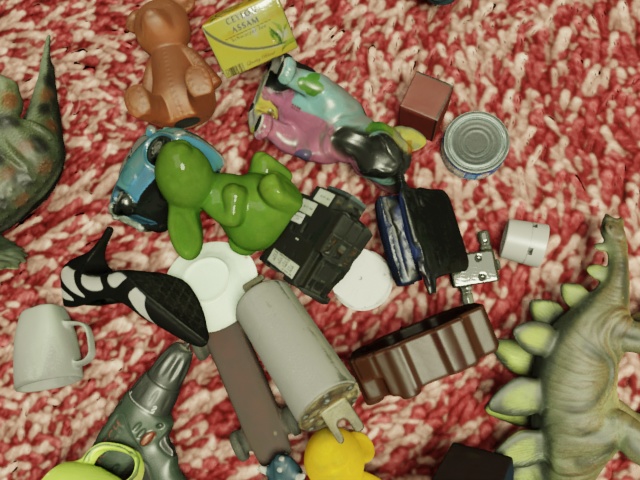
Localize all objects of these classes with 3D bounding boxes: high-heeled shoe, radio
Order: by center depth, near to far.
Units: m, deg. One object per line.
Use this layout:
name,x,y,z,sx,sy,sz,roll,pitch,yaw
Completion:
radio,0.154,0.351,0.567,0.073,0.131,0.229,3,97,29
high-heeled shoe,-0.250,0.092,0.689,0.249,0.086,0.145,41,109,26

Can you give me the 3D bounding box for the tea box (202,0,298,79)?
tea box,-0.089,-0.269,0.691,0.098,0.170,0.068,-24,116,3

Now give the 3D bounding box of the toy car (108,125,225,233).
toy car,-0.216,-0.092,0.729,0.161,0.109,0.103,-44,52,12

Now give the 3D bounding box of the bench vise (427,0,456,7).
bench vise,0.135,-0.428,0.711,0.241,0.129,0.223,19,85,4

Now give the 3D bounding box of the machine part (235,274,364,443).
machine part,-0.031,0.127,0.618,0.079,0.079,0.243,-41,52,1

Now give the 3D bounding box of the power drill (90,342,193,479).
power drill,-0.186,0.275,0.679,0.207,0.086,0.232,42,91,7

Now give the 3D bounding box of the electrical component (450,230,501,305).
electrical component,0.198,0.036,0.688,0.063,0.021,0.094,-9,81,6

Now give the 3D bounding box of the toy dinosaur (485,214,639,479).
toy dinosaur,0.296,0.200,0.619,0.199,0.105,0.471,6,86,15

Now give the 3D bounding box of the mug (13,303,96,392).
mug,-0.358,0.138,0.720,0.110,0.080,0.107,-21,72,11

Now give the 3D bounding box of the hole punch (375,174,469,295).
hole punch,0.108,0.000,0.655,0.092,0.115,0.142,-18,80,37

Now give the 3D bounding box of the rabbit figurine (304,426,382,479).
rabbit figurine,0.037,0.282,0.610,0.122,0.162,0.173,-22,102,6

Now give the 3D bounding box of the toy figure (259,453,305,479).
toy figure,-0.045,0.325,0.650,0.064,0.058,0.154,2,100,-10

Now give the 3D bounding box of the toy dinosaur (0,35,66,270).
toy dinosaur,-0.438,-0.091,0.746,0.192,0.131,0.405,37,78,-13

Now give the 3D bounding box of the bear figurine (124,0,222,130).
bear figurine,-0.207,-0.254,0.730,0.120,0.132,0.195,-15,87,1

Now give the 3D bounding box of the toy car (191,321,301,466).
toy car,-0.095,0.185,0.692,0.089,0.053,0.202,-26,76,-7

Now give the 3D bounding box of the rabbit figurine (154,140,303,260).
rabbit figurine,-0.134,-0.058,0.678,0.170,0.121,0.159,27,118,-28

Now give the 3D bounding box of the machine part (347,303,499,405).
machine part,0.117,0.127,0.615,0.179,0.179,0.056,-24,83,4

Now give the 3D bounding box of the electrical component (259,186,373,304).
electrical component,-0.001,-0.002,0.672,0.134,0.058,0.115,-57,37,0

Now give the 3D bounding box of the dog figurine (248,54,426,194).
dog figurine,0.024,-0.143,0.698,0.219,0.192,0.108,23,105,-19
